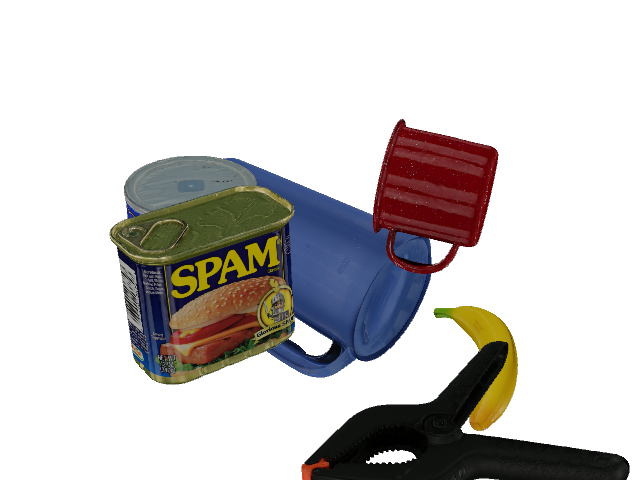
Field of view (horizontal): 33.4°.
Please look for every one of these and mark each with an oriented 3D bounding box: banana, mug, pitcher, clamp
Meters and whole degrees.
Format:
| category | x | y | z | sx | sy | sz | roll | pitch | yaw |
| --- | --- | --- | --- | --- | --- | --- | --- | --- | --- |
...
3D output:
| category | x | y | z | sx | sy | sz | roll | pitch | yaw |
| --- | --- | --- | --- | --- | --- | --- | --- | --- | --- |
| banana | 0.169 | 0.122 | 1.098 | 0.070 | 0.037 | 0.198 | -27 | 29 | 9 |
| mug | 0.089 | -0.030 | 0.840 | 0.081 | 0.117 | 0.093 | 14 | -10 | 11 |
| pitcher | -0.026 | 0.018 | 1.056 | 0.243 | 0.145 | 0.149 | 27 | 28 | 28 |
| clamp | 0.083 | 0.135 | 0.746 | 0.209 | 0.036 | 0.165 | -9 | 29 | -13 |

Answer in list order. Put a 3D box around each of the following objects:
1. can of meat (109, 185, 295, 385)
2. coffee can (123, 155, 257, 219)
| category | x | y | z | sx | sy | sz | roll | pitch | yaw |
| --- | --- | --- | --- | --- | --- | --- | --- | --- | --- |
| can of meat | -0.064 | 0.025 | 0.614 | 0.101 | 0.084 | 0.058 | -19 | 31 | -29 |
| coffee can | -0.101 | 0.016 | 0.858 | 0.103 | 0.140 | 0.103 | 1 | 30 | -1 |
